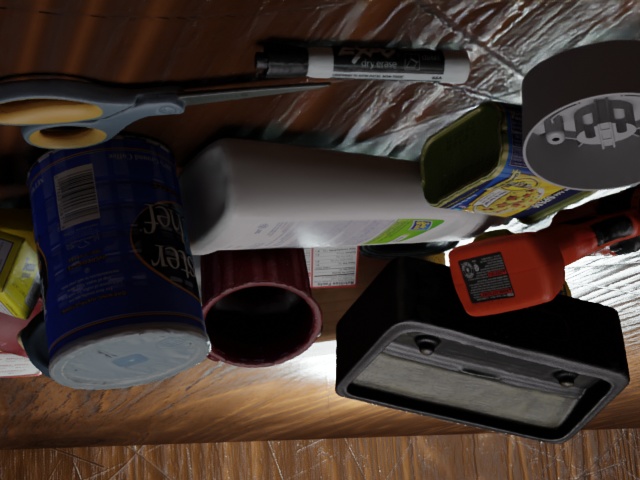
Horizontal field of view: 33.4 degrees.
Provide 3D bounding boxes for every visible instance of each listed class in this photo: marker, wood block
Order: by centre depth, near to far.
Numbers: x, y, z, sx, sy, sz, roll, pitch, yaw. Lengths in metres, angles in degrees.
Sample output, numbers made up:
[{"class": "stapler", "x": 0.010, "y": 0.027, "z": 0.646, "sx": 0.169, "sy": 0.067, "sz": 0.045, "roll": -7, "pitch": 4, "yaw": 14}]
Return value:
[{"class": "marker", "x": 0.024, "y": -0.098, "z": 0.594, "sx": 0.121, "sy": 0.020, "sz": 0.020, "roll": 0, "pitch": 164, "yaw": -13}, {"class": "wood block", "x": 0.015, "y": 0.060, "z": 1.025, "sx": 0.206, "sy": 0.090, "sz": 0.090, "roll": -10, "pitch": 164, "yaw": 19}]

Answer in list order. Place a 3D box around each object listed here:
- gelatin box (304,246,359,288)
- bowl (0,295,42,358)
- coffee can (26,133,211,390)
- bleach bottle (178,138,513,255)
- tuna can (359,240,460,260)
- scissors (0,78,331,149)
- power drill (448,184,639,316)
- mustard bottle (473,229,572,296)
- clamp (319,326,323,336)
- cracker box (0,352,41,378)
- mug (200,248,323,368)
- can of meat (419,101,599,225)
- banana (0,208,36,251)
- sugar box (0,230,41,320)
[{"class": "gelatin box", "x": -0.006, "y": 0.001, "z": 0.861, "sx": 0.073, "sy": 0.030, "sz": 0.089, "roll": -3, "pitch": 137, "yaw": -4}, {"class": "bowl", "x": -0.282, "y": 0.062, "z": 0.916, "sx": 0.162, "sy": 0.055, "sz": 0.162, "roll": 18, "pitch": 172, "yaw": 2}, {"class": "coffee can", "x": -0.134, "y": 0.016, "z": 0.704, "sx": 0.102, "sy": 0.140, "sz": 0.103, "roll": -11, "pitch": 157, "yaw": -5}, {"class": "bleach bottle", "x": 0.030, "y": -0.026, "z": 0.776, "sx": 0.250, "sy": 0.068, "sz": 0.103, "roll": 2, "pitch": 164, "yaw": -29}, {"class": "tuna can", "x": 0.072, "y": -0.010, "z": 0.892, "sx": 0.086, "sy": 0.034, "sz": 0.086, "roll": -4, "pitch": 164, "yaw": -1}, {"class": "scissors", "x": -0.100, "y": -0.077, "z": 0.646, "sx": 0.201, "sy": 0.016, "sz": 0.096, "roll": -1, "pitch": 165, "yaw": -10}, {"class": "power drill", "x": 0.207, "y": 0.001, "z": 0.817, "sx": 0.187, "sy": 0.057, "sz": 0.185, "roll": -17, "pitch": 178, "yaw": -34}, {"class": "mustard bottle", "x": 0.203, "y": 0.054, "z": 1.037, "sx": 0.058, "sy": 0.096, "sz": 0.191, "roll": -13, "pitch": 162, "yaw": 27}, {"class": "clamp", "x": -0.099, "y": 0.078, "z": 0.911, "sx": 0.165, "sy": 0.036, "sz": 0.209, "roll": 0, "pitch": -179, "yaw": 18}, {"class": "cracker box", "x": -0.358, "y": 0.091, "z": 1.080, "sx": 0.164, "sy": 0.072, "sz": 0.214, "roll": 0, "pitch": 163, "yaw": -18}, {"class": "mug", "x": -0.055, "y": 0.044, "z": 0.813, "sx": 0.093, "sy": 0.081, "sz": 0.117, "roll": 22, "pitch": 125, "yaw": -26}, {"class": "can of meat", "x": 0.127, "y": -0.051, "z": 0.718, "sx": 0.083, "sy": 0.057, "sz": 0.102, "roll": 6, "pitch": 161, "yaw": -26}, {"class": "banana", "x": -0.281, "y": 0.004, "z": 0.811, "sx": 0.197, "sy": 0.037, "sz": 0.069, "roll": -10, "pitch": -150, "yaw": -3}, {"class": "sugar box", "x": -0.281, "y": 0.002, "z": 0.728, "sx": 0.176, "sy": 0.048, "sz": 0.093, "roll": 20, "pitch": 163, "yaw": 2}]
